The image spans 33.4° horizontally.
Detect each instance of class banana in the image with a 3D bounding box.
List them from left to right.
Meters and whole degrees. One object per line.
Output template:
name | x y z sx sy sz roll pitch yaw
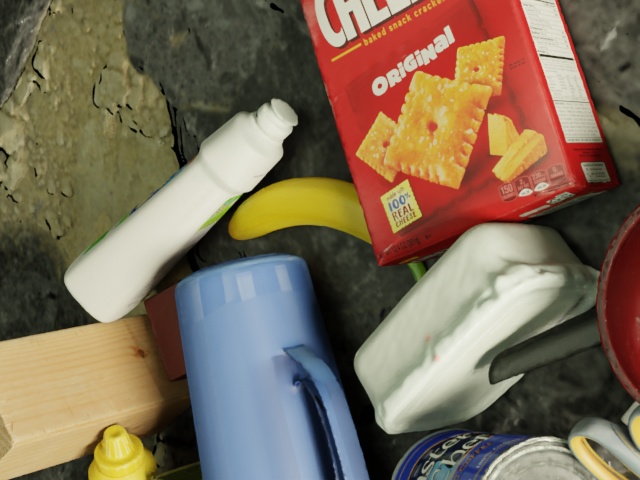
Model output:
banana | -0.002 -0.016 0.838 0.198 0.037 0.070 14 108 38

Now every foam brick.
foam brick | -0.108 0.076 0.925 0.051 0.052 0.078 -27 78 38

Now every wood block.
wood block | -0.213 0.133 0.917 0.090 0.205 0.091 -42 69 35

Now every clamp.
clamp | 0.213 0.052 0.614 0.165 0.036 0.210 40 113 22

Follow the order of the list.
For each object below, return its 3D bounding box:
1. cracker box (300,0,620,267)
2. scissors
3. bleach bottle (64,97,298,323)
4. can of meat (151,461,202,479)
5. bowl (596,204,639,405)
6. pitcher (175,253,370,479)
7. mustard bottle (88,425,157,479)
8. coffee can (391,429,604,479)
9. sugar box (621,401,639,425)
cracker box | 0.087 -0.107 0.731 0.164 0.071 0.214 -23 79 38
scissors | 0.228 0.151 0.570 0.202 0.016 0.096 32 144 14
bleach bottle | -0.108 -0.032 0.896 0.068 0.102 0.251 48 118 -4
can of meat | -0.096 0.234 0.901 0.058 0.101 0.084 -5 89 32
bowl | 0.222 0.041 0.557 0.162 0.055 0.162 3 98 24
pitcher | -0.032 0.135 0.821 0.149 0.145 0.243 -15 81 14
mustard bottle | -0.165 0.236 0.933 0.096 0.058 0.192 -115 18 -53
coffee can | 0.114 0.175 0.682 0.140 0.102 0.103 153 105 -72
sugar box | 0.274 0.132 0.621 0.176 0.048 0.093 48 121 30
